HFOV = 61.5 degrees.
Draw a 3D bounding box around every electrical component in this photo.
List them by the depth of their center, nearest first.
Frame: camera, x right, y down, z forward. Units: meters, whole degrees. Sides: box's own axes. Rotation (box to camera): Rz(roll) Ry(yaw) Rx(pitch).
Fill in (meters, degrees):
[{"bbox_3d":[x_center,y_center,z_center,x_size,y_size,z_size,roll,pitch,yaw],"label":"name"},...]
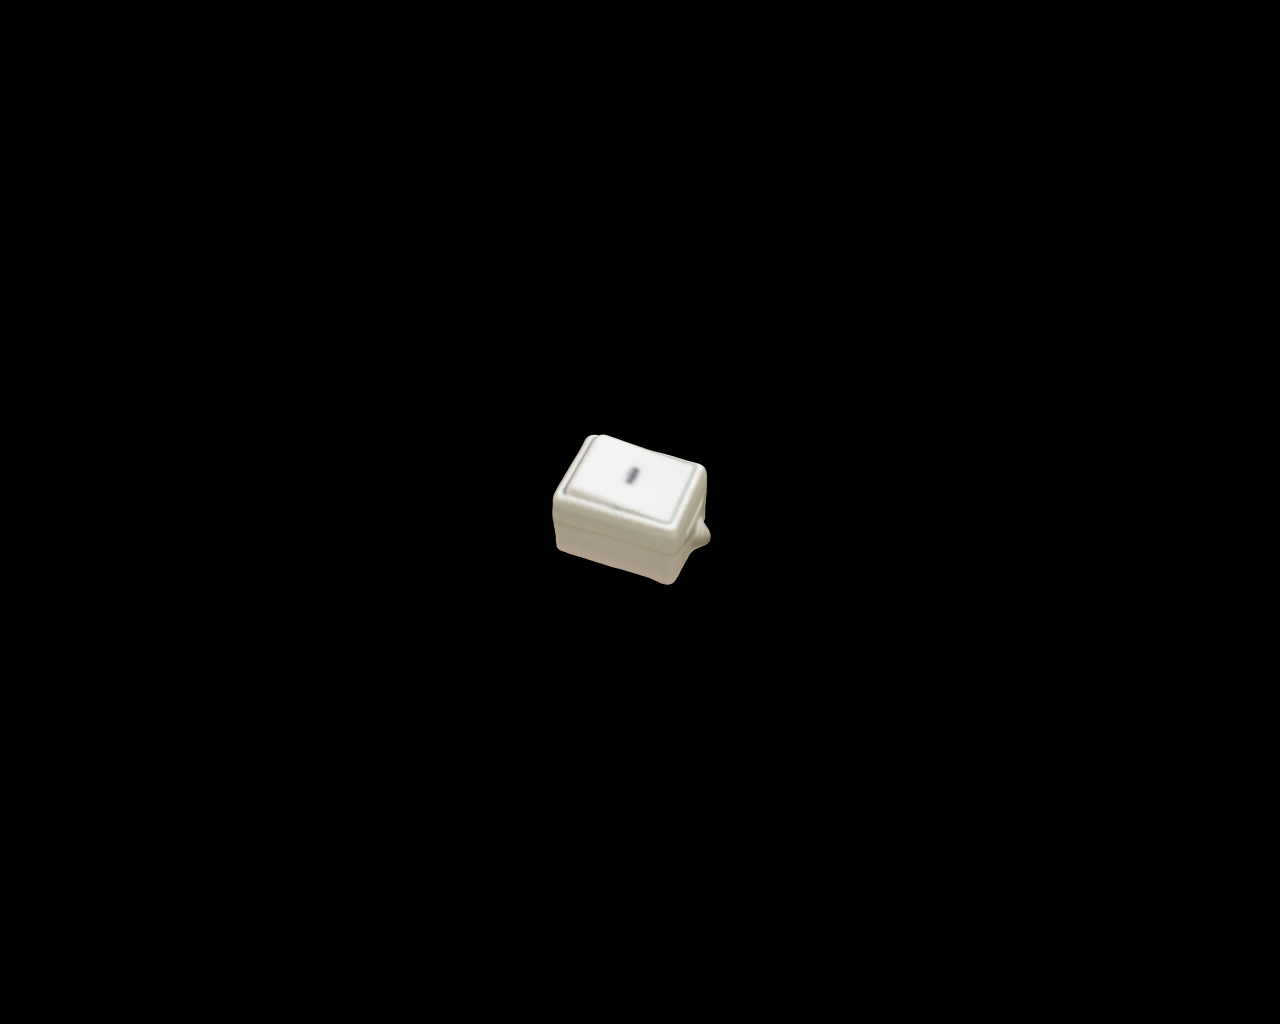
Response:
[{"bbox_3d":[0.001,-0.003,0.650,0.096,0.062,0.061,17,-39,14],"label":"electrical component"}]
